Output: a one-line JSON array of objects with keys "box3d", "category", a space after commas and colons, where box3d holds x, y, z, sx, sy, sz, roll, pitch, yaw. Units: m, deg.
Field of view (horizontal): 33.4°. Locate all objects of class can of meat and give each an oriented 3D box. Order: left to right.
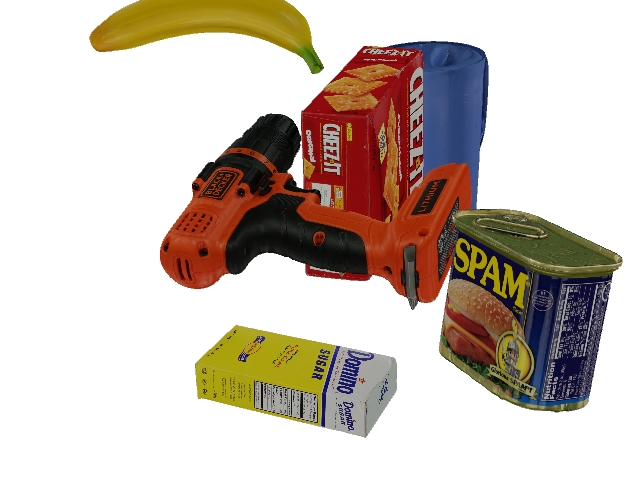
[{"box3d": [0.111, 0.037, 0.588, 0.057, 0.084, 0.102, -3, 19, -26], "category": "can of meat"}]

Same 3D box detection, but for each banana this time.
[{"box3d": [-0.093, -0.184, 0.903, 0.198, 0.069, 0.037, 5, -33, 0], "category": "banana"}]

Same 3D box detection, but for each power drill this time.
[{"box3d": [0.005, -0.025, 0.735, 0.188, 0.057, 0.184, 6, 40, 20], "category": "power drill"}]

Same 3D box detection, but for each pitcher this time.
[{"box3d": [0.135, -0.110, 1.263, 0.149, 0.243, 0.145, -4, 25, 0], "category": "pitcher"}]

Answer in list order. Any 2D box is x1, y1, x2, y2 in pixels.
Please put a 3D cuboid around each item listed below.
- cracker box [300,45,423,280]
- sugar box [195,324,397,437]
[{"box3d": [0.047, -0.081, 1.034, 0.072, 0.164, 0.213, 7, 27, 17], "category": "cracker box"}, {"box3d": [-0.022, 0.132, 1.029, 0.176, 0.048, 0.093, 7, 24, 21], "category": "sugar box"}]
